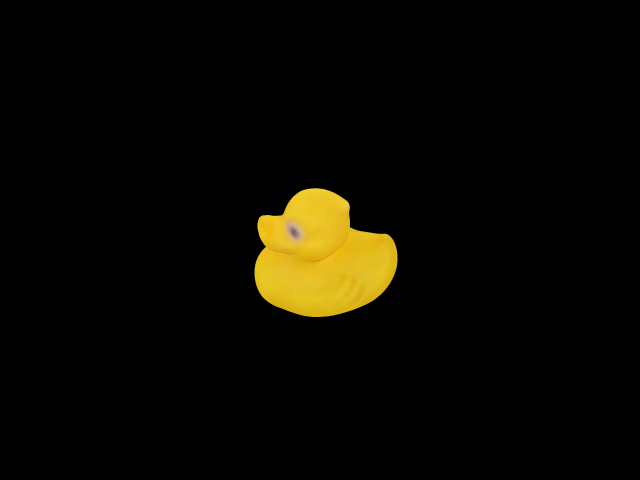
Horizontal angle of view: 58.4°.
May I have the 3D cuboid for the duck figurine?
[{"bbox_3d":[0.004,0.001,0.400,0.104,0.086,0.077,-2,50,-2],"label":"duck figurine"}]
